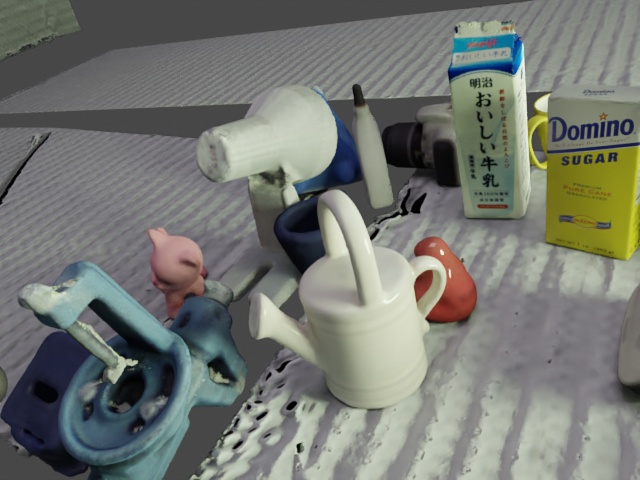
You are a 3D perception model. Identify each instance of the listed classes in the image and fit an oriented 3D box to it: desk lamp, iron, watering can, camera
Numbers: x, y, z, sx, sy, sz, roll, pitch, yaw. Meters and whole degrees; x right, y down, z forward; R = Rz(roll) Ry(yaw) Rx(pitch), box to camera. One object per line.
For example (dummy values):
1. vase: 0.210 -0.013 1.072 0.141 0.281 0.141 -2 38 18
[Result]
1. desk lamp: -0.061 -0.060 0.693 0.117 0.214 0.203 7 38 31
2. iron: 0.000 -0.177 0.922 0.118 0.142 0.258 -10 32 8
3. watering can: 0.026 0.050 0.500 0.173 0.194 0.100 -33 36 -26
4. camera: 0.168 -0.159 0.861 0.136 0.101 0.143 6 37 30

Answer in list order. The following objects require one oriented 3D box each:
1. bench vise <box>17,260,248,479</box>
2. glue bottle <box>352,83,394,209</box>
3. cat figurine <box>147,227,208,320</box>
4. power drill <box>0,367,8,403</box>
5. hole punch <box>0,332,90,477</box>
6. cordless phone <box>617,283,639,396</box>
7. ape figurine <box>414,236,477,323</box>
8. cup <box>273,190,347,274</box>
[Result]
1. bench vise: -0.159 0.089 0.492 0.121 0.220 0.207 -6 33 14
2. glue bottle: 0.066 -0.133 0.794 0.037 0.173 0.078 -14 31 1
3. cat figurine: -0.176 0.027 0.696 0.067 0.118 0.127 -24 33 -14
4. power drill: -0.289 0.179 0.417 0.229 0.209 0.075 -11 32 7
5. hole punch: -0.247 0.154 0.551 0.108 0.091 0.101 10 39 35
6. cordless phone: 0.287 0.023 0.441 0.093 0.185 0.148 5 37 29
7. ape figurine: 0.119 0.035 0.583 0.078 0.092 0.075 -35 37 -29
8. cup: 0.006 0.002 0.680 0.091 0.095 0.118 7 38 31
